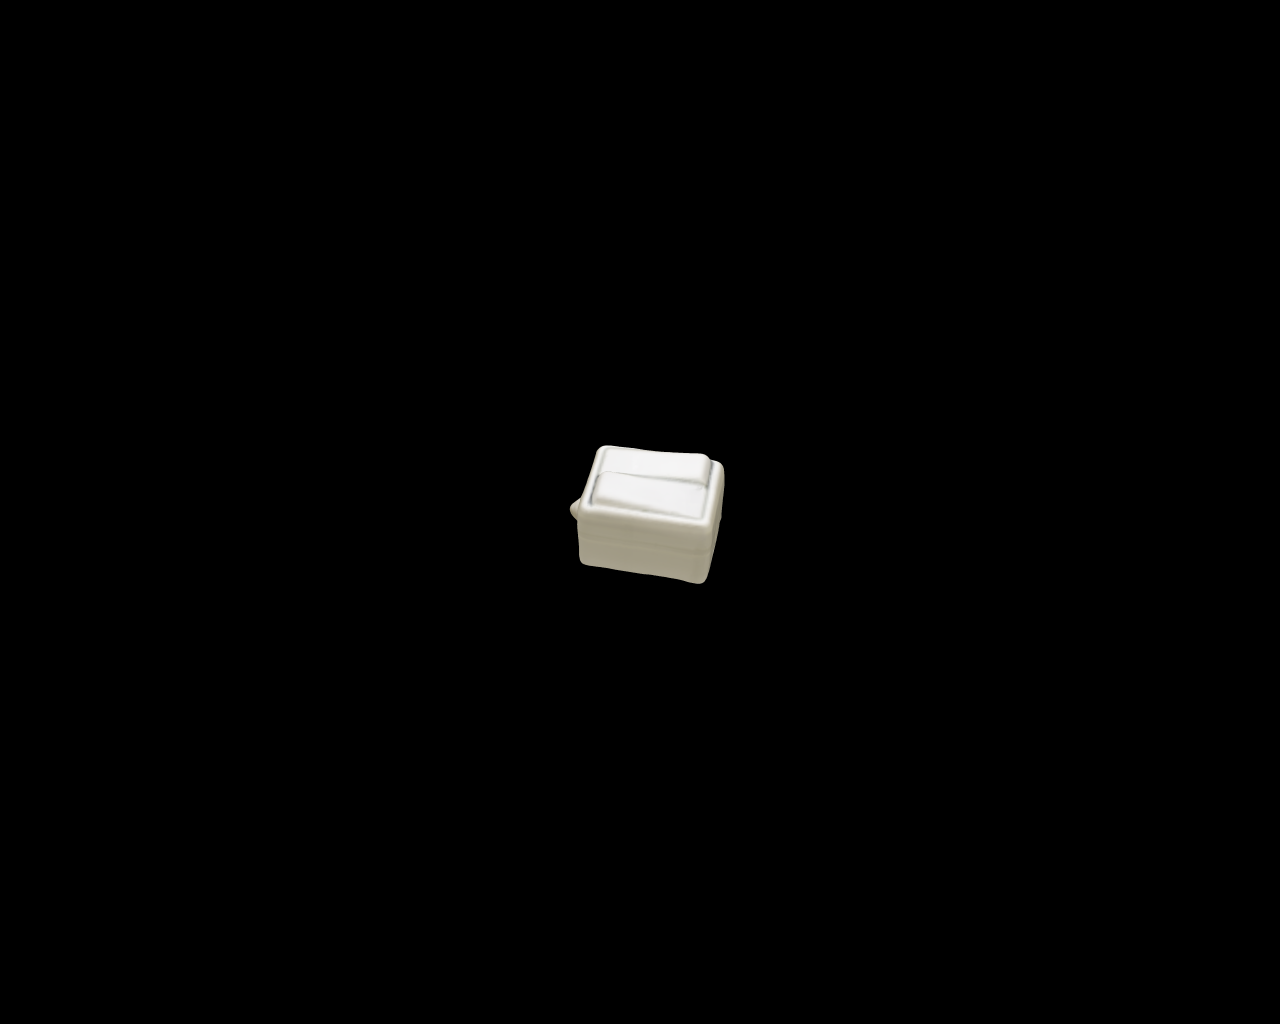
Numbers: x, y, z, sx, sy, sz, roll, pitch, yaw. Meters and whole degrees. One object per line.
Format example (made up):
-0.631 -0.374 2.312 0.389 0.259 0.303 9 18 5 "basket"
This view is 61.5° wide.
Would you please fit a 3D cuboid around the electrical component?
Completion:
0.001 -0.003 0.650 0.096 0.062 0.061 9 -43 8 "electrical component"
